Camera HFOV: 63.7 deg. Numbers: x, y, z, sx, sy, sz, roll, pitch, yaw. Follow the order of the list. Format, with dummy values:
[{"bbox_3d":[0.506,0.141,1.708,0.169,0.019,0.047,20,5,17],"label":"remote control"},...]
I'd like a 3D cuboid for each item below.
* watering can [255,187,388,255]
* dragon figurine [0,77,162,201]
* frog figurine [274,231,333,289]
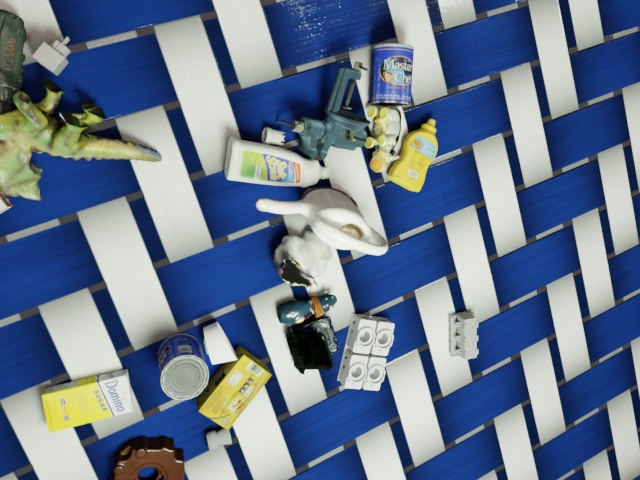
[{"bbox_3d":[0.004,-0.061,1.204,0.346,0.228,0.103,22,109,-21],"label":"watering can"},{"bbox_3d":[-0.557,-0.180,1.052,0.240,0.125,0.405,-44,134,16],"label":"dragon figurine"},{"bbox_3d":[-0.037,0.032,1.278,0.136,0.120,0.163,37,49,-12],"label":"frog figurine"}]
